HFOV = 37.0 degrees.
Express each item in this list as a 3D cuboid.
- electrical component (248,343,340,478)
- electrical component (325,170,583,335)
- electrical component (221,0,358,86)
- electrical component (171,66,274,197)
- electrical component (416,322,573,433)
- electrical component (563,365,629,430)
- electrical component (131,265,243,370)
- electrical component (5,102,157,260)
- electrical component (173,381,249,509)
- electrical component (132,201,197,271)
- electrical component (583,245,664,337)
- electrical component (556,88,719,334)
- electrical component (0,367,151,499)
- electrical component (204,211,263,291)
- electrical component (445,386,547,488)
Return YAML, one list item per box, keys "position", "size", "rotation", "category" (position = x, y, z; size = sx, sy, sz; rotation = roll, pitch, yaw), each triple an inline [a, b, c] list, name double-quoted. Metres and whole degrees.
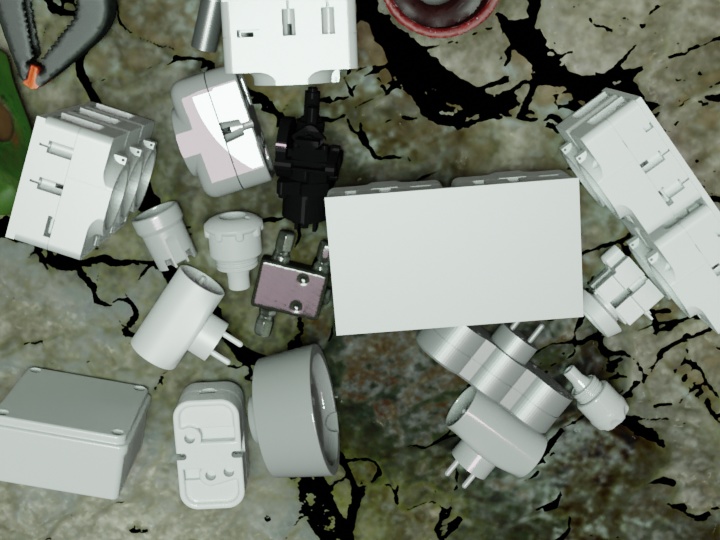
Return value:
- position: [-0.057, 0.118, 0.877]
  size: [0.060, 0.108, 0.108]
  rotation: [-9, 103, 7]
  category: "electrical component"
- position: [0.071, -0.016, 0.825]
  size: [0.186, 0.060, 0.105]
  rotation: [-4, 103, 1]
  category: "electrical component"
- position: [-0.048, -0.169, 0.785]
  size: [0.089, 0.150, 0.061]
  rotation: [-2, 102, 0]
  category: "electrical component"
- position: [-0.111, -0.109, 0.848]
  size: [0.059, 0.053, 0.095]
  rotation: [-17, 103, 3]
  category: "electrical component"
- position: [0.122, 0.068, 0.894]
  size: [0.138, 0.052, 0.073]
  rotation: [36, 100, -9]
  category: "electrical component"
- position: [0.197, 0.106, 0.913]
  size: [0.035, 0.035, 0.061]
  rotation: [-43, 97, 8]
  category: "electrical component"
- position: [-0.136, 0.049, 0.890]
  size: [0.079, 0.043, 0.077]
  rotation: [34, 100, -8]
  category: "electrical component"
- position: [-0.201, -0.070, 0.806]
  size: [0.062, 0.150, 0.089]
  rotation: [18, 102, -4]
  category: "electrical component"
- position: [-0.123, 0.144, 0.904]
  size: [0.054, 0.059, 0.095]
  rotation: [-3, 103, 0]
  category: "electrical component"
- position: [-0.158, -0.027, 0.875]
  size: [0.040, 0.040, 0.046]
  rotation: [-22, 108, 4]
  category: "electrical component"
- position: [0.211, 0.022, 0.888]
  size: [0.055, 0.048, 0.066]
  rotation: [-43, 95, 3]
  category: "electrical component"
- position: [0.232, -0.046, 0.841]
  size: [0.060, 0.105, 0.186]
  rotation: [-36, 101, 7]
  category: "electrical component"
- position: [-0.235, 0.131, 0.875]
  size: [0.109, 0.108, 0.056]
  rotation: [10, 106, -3]
  category: "electrical component"
- position: [-0.101, -0.015, 0.876]
  size: [0.048, 0.048, 0.062]
  rotation: [-3, 110, 0]
  category: "electrical component"
- position: [0.105, 0.151, 0.917]
  size: [0.077, 0.044, 0.079]
  rotation: [36, 100, -9]
  category: "electrical component"
